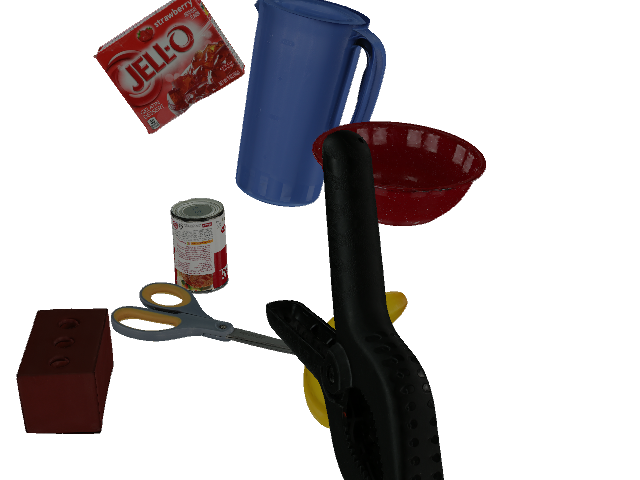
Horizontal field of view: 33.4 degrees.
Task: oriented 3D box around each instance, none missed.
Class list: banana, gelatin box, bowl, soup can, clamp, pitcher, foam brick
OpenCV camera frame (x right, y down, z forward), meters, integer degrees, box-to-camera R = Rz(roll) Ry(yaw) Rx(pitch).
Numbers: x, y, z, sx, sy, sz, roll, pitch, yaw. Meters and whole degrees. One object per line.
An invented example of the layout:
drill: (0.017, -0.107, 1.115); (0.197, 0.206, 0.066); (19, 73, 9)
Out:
banana: (0.025, 0.095, 0.865); (0.069, 0.037, 0.197); (19, 33, 0)
gelatin box: (-0.113, -0.134, 0.802); (0.089, 0.073, 0.030); (-31, 20, 10)
bowl: (0.071, -0.057, 0.998); (0.162, 0.055, 0.162); (3, 27, -2)
soup can: (-0.151, 0.006, 1.329); (0.068, 0.102, 0.068); (-1, 25, 0)
clamp: (0.022, 0.058, 0.554); (0.036, 0.165, 0.210); (-5, 46, -21)
pitcher: (-0.021, -0.165, 1.285); (0.144, 0.243, 0.149); (7, 23, -15)
foam brick: (-0.176, 0.090, 0.743); (0.053, 0.051, 0.078); (-1, 31, -3)

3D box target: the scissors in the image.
scissors: (-0.100, 0.076, 1.037); (0.201, 0.016, 0.096); (5, 31, 0)
